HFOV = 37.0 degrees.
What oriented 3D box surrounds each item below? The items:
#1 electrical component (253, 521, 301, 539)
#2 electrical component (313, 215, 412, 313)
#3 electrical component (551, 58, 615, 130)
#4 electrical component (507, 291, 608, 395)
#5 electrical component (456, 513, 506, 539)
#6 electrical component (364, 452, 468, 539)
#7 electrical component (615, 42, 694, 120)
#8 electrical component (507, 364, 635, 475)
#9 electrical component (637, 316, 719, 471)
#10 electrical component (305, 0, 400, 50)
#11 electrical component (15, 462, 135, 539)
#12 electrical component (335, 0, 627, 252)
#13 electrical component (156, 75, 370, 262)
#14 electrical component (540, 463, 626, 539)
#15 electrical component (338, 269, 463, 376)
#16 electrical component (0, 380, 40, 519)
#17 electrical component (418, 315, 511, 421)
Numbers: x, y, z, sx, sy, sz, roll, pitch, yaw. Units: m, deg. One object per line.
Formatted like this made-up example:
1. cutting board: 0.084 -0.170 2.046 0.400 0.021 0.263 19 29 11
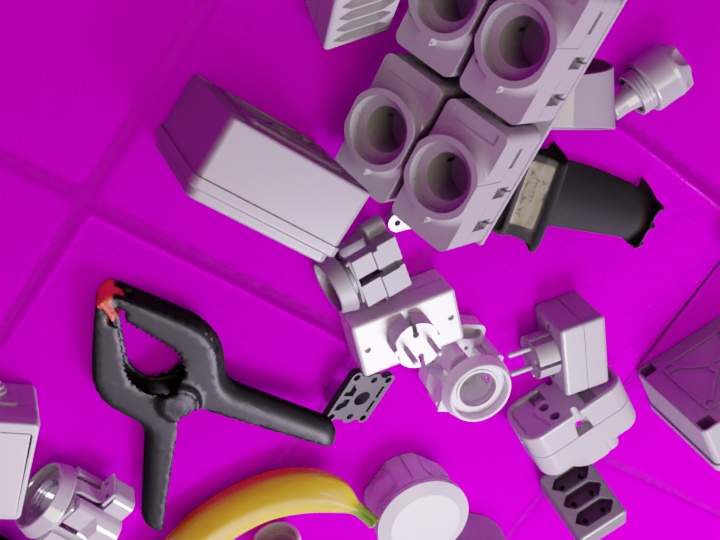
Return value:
1. electrical component: -0.065 0.237 0.886 0.040 0.040 0.046 -19 127 -11
2. electrical component: 0.000 0.000 0.785 0.055 0.048 0.066 -30 123 -14
3. electrical component: 0.128 -0.117 0.744 0.099 0.099 0.064 -7 112 -18
4. electrical component: 0.156 0.065 0.876 0.077 0.047 0.065 -18 121 -12
5. electrical component: 0.093 0.278 0.954 0.108 0.060 0.108 -9 119 -17
6. electrical component: 0.046 0.198 0.900 0.080 0.051 0.080 -9 119 -17
7. electrical component: 0.211 -0.136 0.796 0.062 0.043 0.043 -35 123 1
8. electrical component: 0.181 0.126 0.914 0.095 0.053 0.059 -33 123 -2
9. electrical component: 0.315 0.101 0.920 0.109 0.108 0.056 -32 120 -3
10. electrical component: -0.010 -0.192 0.670 0.047 0.083 0.075 -20 83 -10
11. electrical component: -0.213 0.176 0.786 0.078 0.058 0.057 -41 123 13
12. electrical component: 0.068 -0.117 0.686 0.060 0.105 0.186 -16 140 -53
13. electrical component: -0.064 -0.066 0.688 0.109 0.108 0.056 27 101 -30
14. electrical component: 0.200 0.211 0.963 0.047 0.065 0.076 -32 151 -4
15. electrical component: 0.037 0.048 0.805 0.083 0.075 0.047 -21 121 -10
16. electrical component: -0.257 0.119 0.737 0.062 0.061 0.096 8 113 -24
17. electrical component: 0.084 0.083 0.852 0.058 0.057 0.078 4 114 -23
